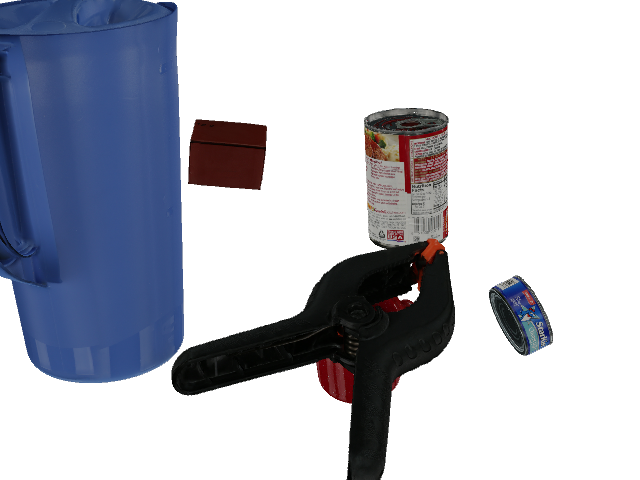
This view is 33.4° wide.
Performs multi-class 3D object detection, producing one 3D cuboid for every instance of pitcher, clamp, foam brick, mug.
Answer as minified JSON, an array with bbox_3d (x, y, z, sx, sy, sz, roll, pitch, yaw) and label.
[{"bbox_3d":[-0.157,-0.031,0.688,0.149,0.243,0.145,-8,23,-16],"label":"pitcher"},{"bbox_3d":[0.023,0.057,0.549,0.171,0.039,0.120,-33,56,-32],"label":"clamp"},{"bbox_3d":[-0.096,-0.090,1.108,0.078,0.051,0.053,5,31,-2],"label":"foam brick"},{"bbox_3d":[0.045,0.096,1.023,0.117,0.081,0.093,-25,42,-23],"label":"mug"}]

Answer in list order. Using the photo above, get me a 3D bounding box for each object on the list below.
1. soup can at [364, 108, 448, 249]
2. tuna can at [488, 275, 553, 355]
[{"bbox_3d":[0.071,-0.050,0.871,0.068,0.102,0.068,-3,22,1],"label":"soup can"},{"bbox_3d":[0.222,0.084,1.189,0.033,0.086,0.086,-25,3,-6],"label":"tuna can"}]
